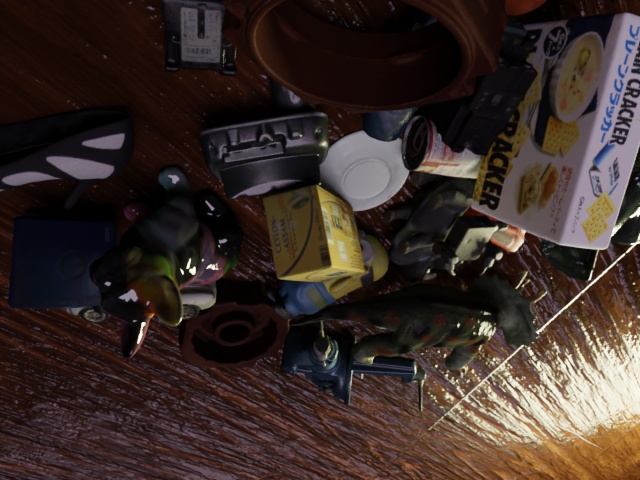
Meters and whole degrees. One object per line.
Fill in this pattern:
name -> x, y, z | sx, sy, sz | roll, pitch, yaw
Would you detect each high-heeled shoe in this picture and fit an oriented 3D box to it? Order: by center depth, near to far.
high-heeled shoe -> -0.323, -0.110, 0.543 | 0.248, 0.086, 0.145 | 20, 123, -35

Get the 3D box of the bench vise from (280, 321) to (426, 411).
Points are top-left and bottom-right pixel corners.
bench vise -> 0.060, 0.207, 0.906 | 0.241, 0.129, 0.223 | 6, 143, 5

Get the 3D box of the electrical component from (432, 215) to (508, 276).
electrical component -> 0.204, 0.009, 0.724 | 0.102, 0.045, 0.078 | 2, 132, -31

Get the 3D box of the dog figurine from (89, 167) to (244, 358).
dog figurine -> -0.170, 0.036, 0.626 | 0.108, 0.219, 0.191 | -31, 132, 21

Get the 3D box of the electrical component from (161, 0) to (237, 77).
electrical component -> -0.111, -0.219, 0.508 | 0.075, 0.048, 0.119 | 2, 135, -16

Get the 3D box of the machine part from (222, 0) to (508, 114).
machine part -> 0.036, -0.185, 0.445 | 0.202, 0.087, 0.201 | 2, 167, 36

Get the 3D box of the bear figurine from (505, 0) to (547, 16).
bear figurine -> 0.128, -0.281, 0.461 | 0.196, 0.120, 0.132 | 19, 123, -23

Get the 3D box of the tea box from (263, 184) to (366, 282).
tea box -> -0.001, -0.002, 0.655 | 0.068, 0.098, 0.169 | -13, 169, 15

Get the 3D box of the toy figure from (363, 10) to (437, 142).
toy figure -> 0.090, -0.182, 0.587 | 0.058, 0.064, 0.154 | 28, 126, 12

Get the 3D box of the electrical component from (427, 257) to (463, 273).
electrical component -> 0.197, 0.026, 0.844 | 0.063, 0.021, 0.094 | 14, 128, -27

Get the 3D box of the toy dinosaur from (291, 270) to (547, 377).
toy dinosaur -> 0.177, 0.116, 0.816 | 0.405, 0.131, 0.192 | 6, 139, -29

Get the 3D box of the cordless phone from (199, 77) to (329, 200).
cordless phone -> -0.065, -0.146, 0.584 | 0.147, 0.089, 0.184 | -9, 124, -4

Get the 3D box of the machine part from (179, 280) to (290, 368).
machine part -> -0.135, 0.134, 0.845 | 0.179, 0.056, 0.179 | -8, 135, -8

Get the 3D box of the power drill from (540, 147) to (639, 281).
power drill -> 0.374, -0.059, 0.676 | 0.207, 0.086, 0.231 | -40, 142, -21

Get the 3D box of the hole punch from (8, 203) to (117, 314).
hole punch -> -0.304, 0.024, 0.638 | 0.116, 0.092, 0.142 | 5, 94, -15

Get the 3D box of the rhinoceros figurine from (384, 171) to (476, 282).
rhinoceros figurine -> 0.153, -0.018, 0.760 | 0.112, 0.073, 0.190 | -2, 134, -28

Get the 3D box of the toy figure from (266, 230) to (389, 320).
toy figure -> 0.013, 0.052, 0.783 | 0.180, 0.082, 0.089 | -33, 160, 8

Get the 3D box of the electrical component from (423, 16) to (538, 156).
electrical component -> 0.165, -0.175, 0.572 | 0.058, 0.115, 0.134 | 1, 134, -21

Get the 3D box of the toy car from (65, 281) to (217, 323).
toy car -> -0.245, 0.068, 0.739 | 0.202, 0.073, 0.056 | 0, 137, -14
